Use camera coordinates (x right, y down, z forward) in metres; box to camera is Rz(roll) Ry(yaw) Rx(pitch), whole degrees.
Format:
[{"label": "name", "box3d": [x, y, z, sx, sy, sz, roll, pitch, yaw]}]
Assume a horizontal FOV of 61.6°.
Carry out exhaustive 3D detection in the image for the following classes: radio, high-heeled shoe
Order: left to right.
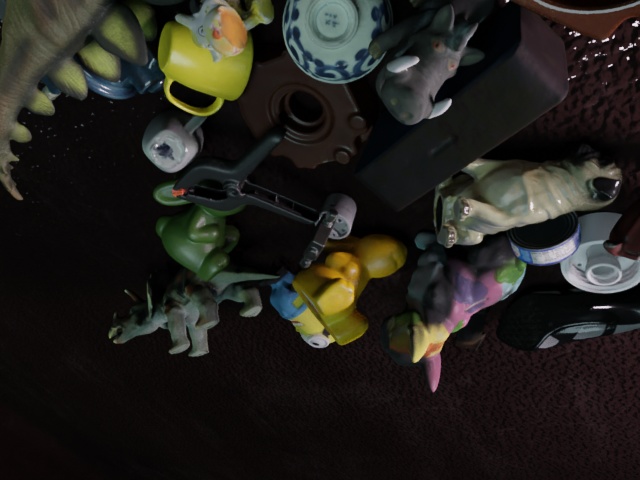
[{"label": "radio", "box3d": [0.144, -0.140, 0.578, 0.073, 0.131, 0.229, 38, 137, -17]}, {"label": "high-heeled shoe", "box3d": [0.388, 0.115, 0.806, 0.145, 0.086, 0.248, 0, 164, -20]}]

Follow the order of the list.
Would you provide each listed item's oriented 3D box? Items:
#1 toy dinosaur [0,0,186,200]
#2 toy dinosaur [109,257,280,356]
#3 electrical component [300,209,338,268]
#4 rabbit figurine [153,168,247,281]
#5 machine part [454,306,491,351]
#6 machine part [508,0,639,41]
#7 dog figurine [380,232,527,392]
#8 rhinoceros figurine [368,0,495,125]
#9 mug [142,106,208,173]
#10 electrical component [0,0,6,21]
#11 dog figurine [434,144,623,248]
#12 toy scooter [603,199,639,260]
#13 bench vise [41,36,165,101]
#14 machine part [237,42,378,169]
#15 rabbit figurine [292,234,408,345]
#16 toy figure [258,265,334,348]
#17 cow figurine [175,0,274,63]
[{"label": "toy dinosaur", "box3d": [-0.252, -0.257, 0.537, 0.198, 0.105, 0.471, 31, 106, -30]}, {"label": "toy dinosaur", "box3d": [-0.225, 0.092, 1.000, 0.405, 0.192, 0.131, -36, 157, 27]}, {"label": "electrical component", "box3d": [-0.002, -0.002, 0.767, 0.021, 0.063, 0.094, 28, 138, -5]}, {"label": "rabbit figurine", "box3d": [-0.179, -0.050, 0.864, 0.159, 0.121, 0.170, 38, 119, -5]}, {"label": "machine part", "box3d": [0.244, 0.126, 0.886, 0.084, 0.039, 0.138, -4, 131, 18]}, {"label": "machine part", "box3d": [0.230, -0.282, 0.423, 0.201, 0.087, 0.201, 25, 141, -1]}, {"label": "dog figurine", "box3d": [0.183, 0.094, 0.743, 0.192, 0.219, 0.108, -6, 135, 31]}, {"label": "rhinoceros figurine", "box3d": [0.110, -0.184, 0.510, 0.112, 0.190, 0.073, -1, 140, 52]}, {"label": "mug", "box3d": [-0.196, -0.139, 0.746, 0.109, 0.107, 0.080, -35, 113, 7]}, {"label": "electrical component", "box3d": [-0.408, -0.306, 0.724, 0.102, 0.045, 0.078, 31, 140, -9]}, {"label": "dog figurine", "box3d": [0.247, -0.047, 0.667, 0.191, 0.121, 0.172, 2, 171, -1]}, {"label": "toy scooter", "box3d": [0.399, -0.001, 0.616, 0.135, 0.075, 0.183, -40, 112, 1]}, {"label": "bench vise", "box3d": [-0.301, -0.259, 0.672, 0.241, 0.129, 0.223, -23, 118, 35]}, {"label": "machine part", "box3d": [-0.018, -0.170, 0.680, 0.180, 0.056, 0.179, 14, 138, 13]}, {"label": "rabbit figurine", "box3d": [0.052, 0.052, 0.825, 0.121, 0.173, 0.162, 57, 174, -31]}, {"label": "toy figure", "box3d": [-0.027, 0.118, 0.970, 0.089, 0.082, 0.180, -39, 107, -2]}, {"label": "cow figurine", "box3d": [-0.100, -0.241, 0.557, 0.098, 0.167, 0.068, -12, 133, 32]}]
